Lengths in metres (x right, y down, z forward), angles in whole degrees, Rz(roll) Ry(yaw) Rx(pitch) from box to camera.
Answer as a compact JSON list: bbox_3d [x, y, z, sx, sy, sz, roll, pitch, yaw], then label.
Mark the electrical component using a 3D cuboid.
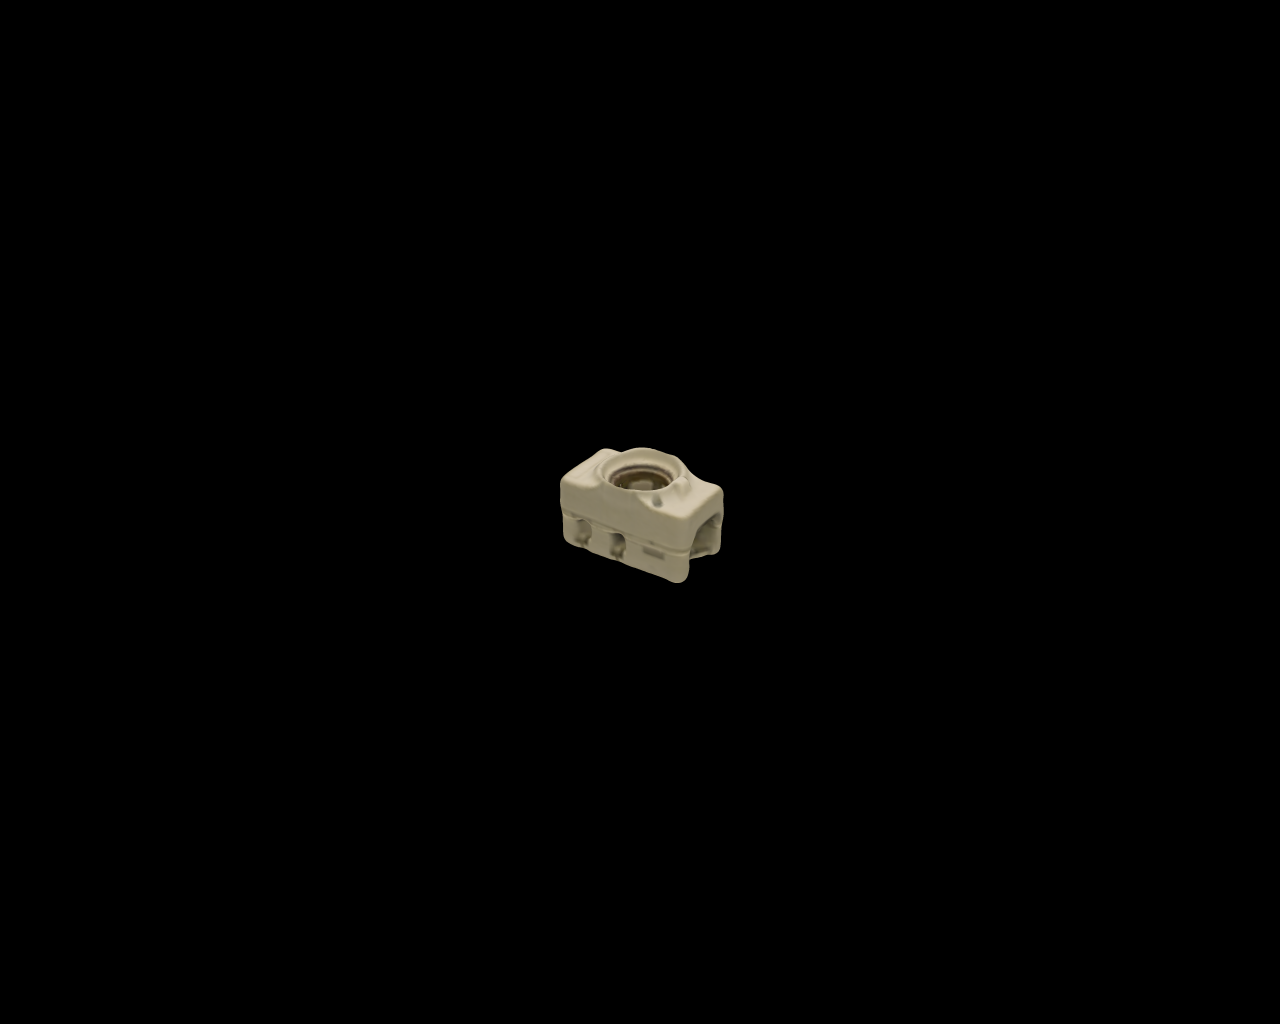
[{"bbox_3d":[0.001,-0.003,0.650,0.089,0.055,0.050,20,36,29],"label":"electrical component"}]
